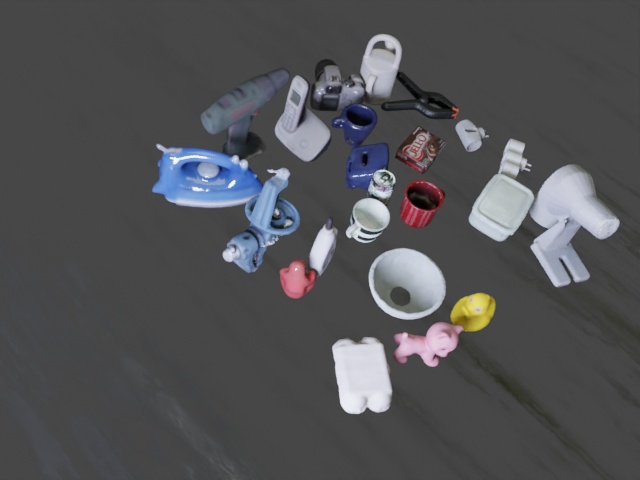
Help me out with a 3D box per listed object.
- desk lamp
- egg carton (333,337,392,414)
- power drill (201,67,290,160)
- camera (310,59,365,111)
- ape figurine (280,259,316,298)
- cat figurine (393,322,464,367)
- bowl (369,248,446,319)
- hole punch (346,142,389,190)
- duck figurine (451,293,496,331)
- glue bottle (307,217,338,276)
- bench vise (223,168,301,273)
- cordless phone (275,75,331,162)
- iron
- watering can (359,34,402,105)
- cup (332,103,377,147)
[{"bbox_3d":[0.575,-0.035,1.304,0.118,0.213,0.203,-13,60,-17],"label":"desk lamp"},{"bbox_3d":[0.083,0.261,1.112,0.107,0.069,0.150,-3,57,-11],"label":"egg carton"},{"bbox_3d":[-0.172,-0.287,1.348,0.230,0.208,0.075,-33,67,-27],"label":"power drill"},{"bbox_3d":[0.042,-0.428,1.543,0.143,0.101,0.136,-2,57,-11],"label":"camera"},{"bbox_3d":[-0.047,0.074,1.201,0.077,0.092,0.076,22,56,5],"label":"ape figurine"},{"bbox_3d":[0.219,0.201,1.146,0.128,0.118,0.067,5,56,-6],"label":"cat figurine"},{"bbox_3d":[0.180,0.105,1.229,0.167,0.075,0.167,5,56,-7],"label":"bowl"},{"bbox_3d":[0.115,-0.183,1.398,0.101,0.091,0.108,9,56,-4],"label":"hole punch"},{"bbox_3d":[0.337,0.143,1.224,0.105,0.086,0.077,-21,63,-22],"label":"duck figurine"},{"bbox_3d":[0.011,0.004,1.208,0.037,0.173,0.078,28,57,10],"label":"glue bottle"},{"bbox_3d":[-0.110,-0.037,1.186,0.121,0.220,0.207,21,56,5],"label":"bench vise"},{"bbox_3d":[-0.035,-0.295,1.390,0.147,0.185,0.094,42,60,18],"label":"cordless phone"},{"bbox_3d":[-0.244,-0.157,1.291,0.258,0.141,0.118,4,56,-7],"label":"iron"},{"bbox_3d":[0.161,-0.473,1.535,0.101,0.194,0.173,4,56,-6],"label":"watering can"},{"bbox_3d":[0.081,-0.283,1.456,0.118,0.095,0.091,-12,59,-16],"label":"cup"}]
